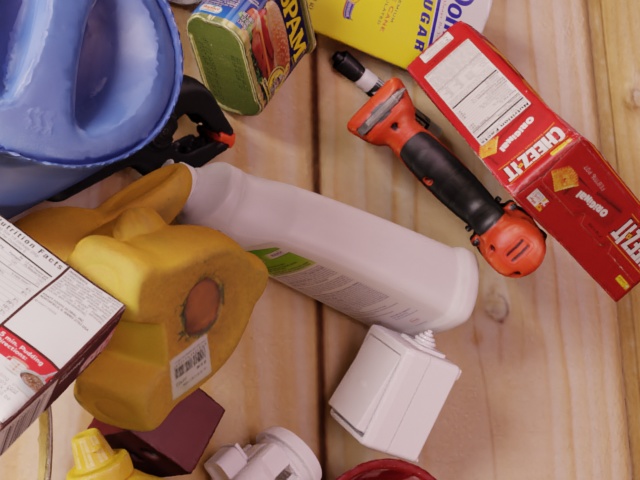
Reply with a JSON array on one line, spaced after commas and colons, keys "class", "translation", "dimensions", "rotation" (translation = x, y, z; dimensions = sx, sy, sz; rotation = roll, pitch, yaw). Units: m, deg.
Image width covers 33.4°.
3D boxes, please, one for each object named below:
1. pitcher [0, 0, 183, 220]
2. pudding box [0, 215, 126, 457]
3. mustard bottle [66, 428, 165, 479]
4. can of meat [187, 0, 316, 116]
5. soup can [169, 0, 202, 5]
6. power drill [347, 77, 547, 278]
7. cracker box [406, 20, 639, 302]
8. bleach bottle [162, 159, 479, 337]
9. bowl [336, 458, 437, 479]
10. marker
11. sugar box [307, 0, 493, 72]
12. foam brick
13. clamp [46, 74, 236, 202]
[{"class": "pitcher", "translation": [-0.183, -0.079, 0.603], "dimensions": [0.148, 0.243, 0.145], "rotation": [-3, 79, -36]}, {"class": "pudding box", "translation": [-0.164, 0.046, 0.532], "dimensions": [0.090, 0.039, 0.113], "rotation": [35, 36, 3]}, {"class": "mustard bottle", "translation": [-0.114, 0.209, 0.674], "dimensions": [0.096, 0.058, 0.191], "rotation": [-27, 101, -38]}, {"class": "can of meat", "translation": [-0.053, -0.157, 0.813], "dimensions": [0.083, 0.057, 0.102], "rotation": [-57, 152, -29]}, {"class": "soup can", "translation": [-0.097, -0.241, 0.820], "dimensions": [0.068, 0.069, 0.102], "rotation": [35, 59, -23]}, {"class": "power drill", "translation": [0.107, -0.052, 0.882], "dimensions": [0.187, 0.184, 0.057], "rotation": [43, 97, -2]}, {"class": "cracker box", "translation": [0.177, -0.070, 0.871], "dimensions": [0.164, 0.072, 0.214], "rotation": [39, 14, -37]}, {"class": "bleach bottle", "translation": [-0.005, 0.001, 0.795], "dimensions": [0.250, 0.103, 0.068], "rotation": [25, 61, -29]}, {"class": "bowl", "translation": [0.038, 0.245, 0.788], "dimensions": [0.161, 0.055, 0.162], "rotation": [10, 71, -33]}, {"class": "marker", "translation": [0.058, -0.124, 0.927], "dimensions": [0.121, 0.020, 0.020], "rotation": [36, 59, -23]}, {"class": "sugar box", "translation": [0.060, -0.200, 0.912], "dimensions": [0.176, 0.048, 0.093], "rotation": [16, 99, -28]}, {"class": "foam brick", "translation": [-0.110, 0.122, 0.704], "dimensions": [0.053, 0.078, 0.051], "rotation": [41, 56, -19]}, {"class": "clamp", "translation": [-0.121, -0.090, 0.744], "dimensions": [0.171, 0.039, 0.120], "rotation": [-13, 128, -53]}]
